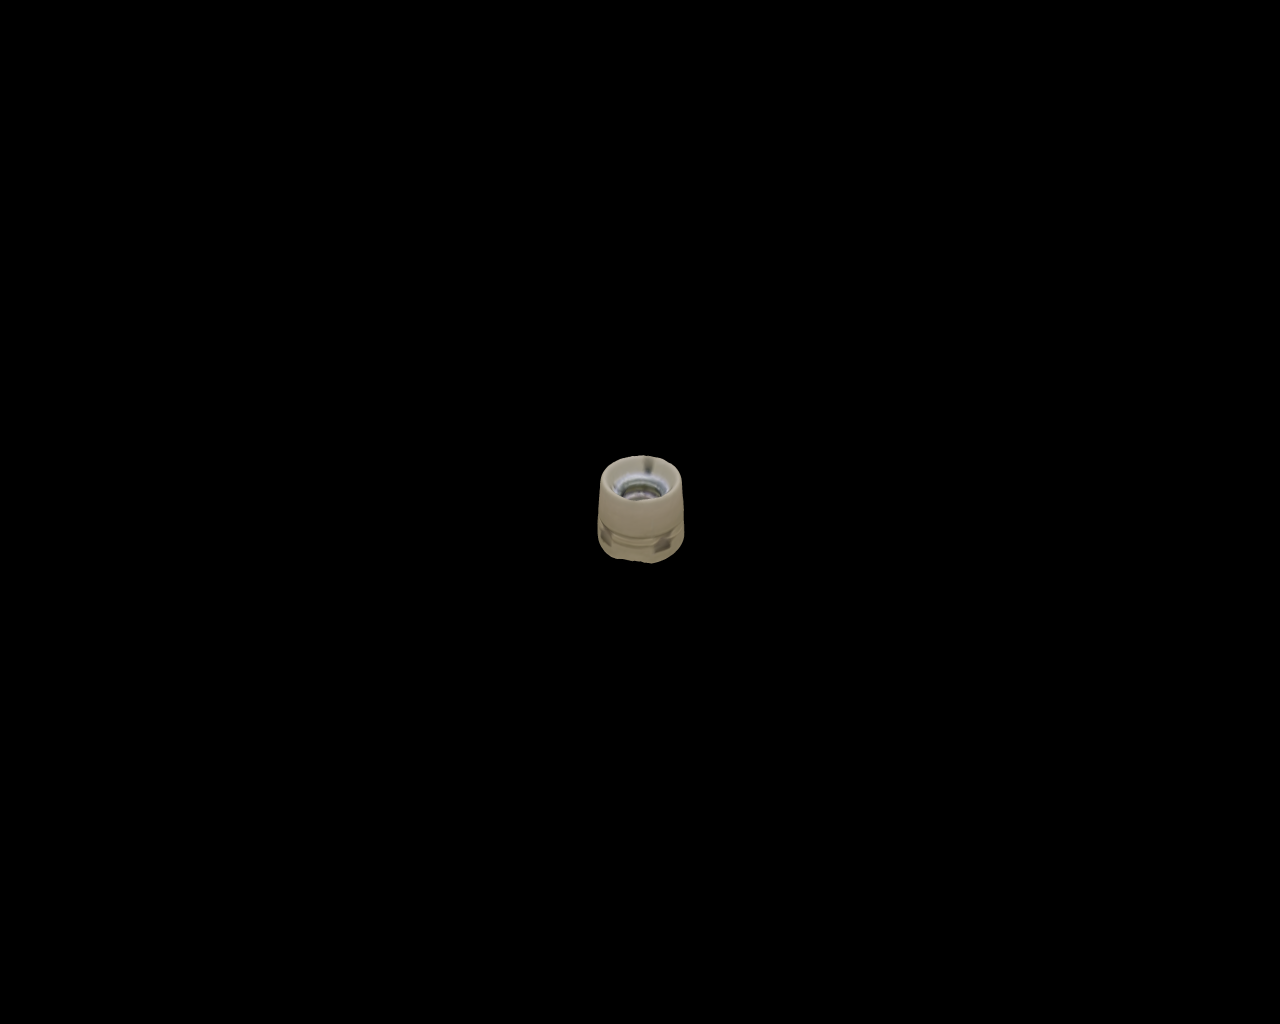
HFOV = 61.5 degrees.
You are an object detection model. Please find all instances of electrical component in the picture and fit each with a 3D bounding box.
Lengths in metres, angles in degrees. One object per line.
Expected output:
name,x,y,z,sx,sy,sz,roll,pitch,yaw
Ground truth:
electrical component,0.001,-0.003,0.650,0.055,0.047,0.055,0,38,0
